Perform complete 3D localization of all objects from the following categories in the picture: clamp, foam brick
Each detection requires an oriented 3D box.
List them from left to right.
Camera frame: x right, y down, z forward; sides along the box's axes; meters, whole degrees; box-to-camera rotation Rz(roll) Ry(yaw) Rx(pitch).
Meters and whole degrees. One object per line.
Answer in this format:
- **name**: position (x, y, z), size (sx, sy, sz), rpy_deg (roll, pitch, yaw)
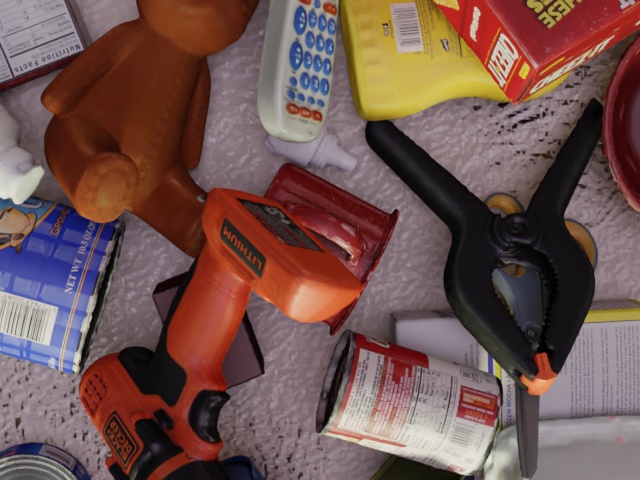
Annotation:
- **foam brick**: position (-0.073, 0.059, 0.707), size (0.051, 0.053, 0.078), rpy_deg (-20, 97, -3)
- **clamp**: position (0.131, -0.006, 0.686), size (0.164, 0.036, 0.210), rpy_deg (-11, 63, -6)

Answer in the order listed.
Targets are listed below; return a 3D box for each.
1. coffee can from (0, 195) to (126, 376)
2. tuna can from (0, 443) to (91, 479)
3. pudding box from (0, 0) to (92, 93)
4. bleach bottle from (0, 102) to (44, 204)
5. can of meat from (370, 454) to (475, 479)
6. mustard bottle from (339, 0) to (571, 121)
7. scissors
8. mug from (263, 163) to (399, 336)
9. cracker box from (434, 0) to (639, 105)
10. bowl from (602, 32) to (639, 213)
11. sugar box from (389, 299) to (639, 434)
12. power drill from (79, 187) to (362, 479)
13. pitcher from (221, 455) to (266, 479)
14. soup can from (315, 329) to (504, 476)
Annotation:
- **coffee can**: position (-0.204, 0.017, 0.668), size (0.140, 0.103, 0.103), rpy_deg (16, 94, -6)
- **tuna can**: position (-0.195, 0.181, 0.718), size (0.086, 0.034, 0.086), rpy_deg (0, 96, -5)
- **pudding box**: position (-0.207, -0.155, 0.684), size (0.090, 0.039, 0.113), rpy_deg (-21, 99, -2)
- **bleach bottle**: position (-0.277, -0.098, 0.628), size (0.251, 0.102, 0.068), rpy_deg (33, 116, 6)
- **can of meat**: position (0.072, 0.190, 0.708), size (0.057, 0.102, 0.084), rpy_deg (-1, 99, 21)
- **mustard bottle**: position (0.113, -0.137, 0.700), size (0.191, 0.058, 0.096), rpy_deg (-8, 79, -4)
- **scissors**: position (0.150, 0.056, 0.690), size (0.096, 0.016, 0.202), rpy_deg (0, 59, -16)
- **mug**: position (-0.004, 0.001, 0.679), size (0.081, 0.117, 0.093), rpy_deg (28, 80, -2)
- **cracker box**: position (0.128, -0.215, 0.655), size (0.164, 0.072, 0.214), rpy_deg (-32, 79, -8)
- **bowl**: position (0.260, -0.079, 0.721), size (0.162, 0.055, 0.162), rpy_deg (0, 95, -5)
- **sugar box**: position (0.137, 0.092, 0.733), size (0.176, 0.048, 0.093), rpy_deg (-2, 97, -1)
- **power drill**: position (-0.055, 0.080, 0.604), size (0.057, 0.185, 0.188), rpy_deg (13, 115, -49)
- **pitcher**: position (-0.025, 0.274, 0.704), size (0.145, 0.149, 0.243), rpy_deg (-44, 101, -15)
- **soup can**: position (0.056, 0.103, 0.671), size (0.102, 0.068, 0.068), rpy_deg (17, 94, -6)
